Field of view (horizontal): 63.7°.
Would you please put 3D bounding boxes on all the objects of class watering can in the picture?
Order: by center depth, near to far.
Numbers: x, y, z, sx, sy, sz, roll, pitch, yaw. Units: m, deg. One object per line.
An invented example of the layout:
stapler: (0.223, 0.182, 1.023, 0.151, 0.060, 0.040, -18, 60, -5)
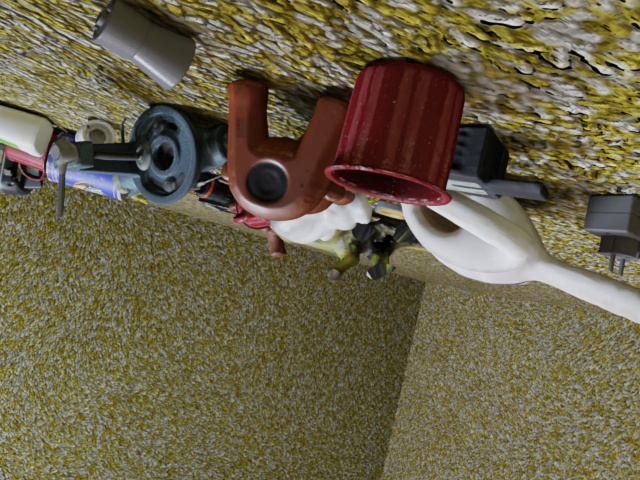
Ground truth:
watering can: (0.208, 0.008, 0.576, 0.351, 0.104, 0.222, 34, -175, 28)

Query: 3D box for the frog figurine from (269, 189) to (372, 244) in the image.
frog figurine: (0.002, -0.041, 0.808, 0.160, 0.124, 0.134, 24, 160, 25)

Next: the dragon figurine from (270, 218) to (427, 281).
dragon figurine: (0.099, -0.014, 1.089, 0.410, 0.120, 0.246, 0, -161, -17)
